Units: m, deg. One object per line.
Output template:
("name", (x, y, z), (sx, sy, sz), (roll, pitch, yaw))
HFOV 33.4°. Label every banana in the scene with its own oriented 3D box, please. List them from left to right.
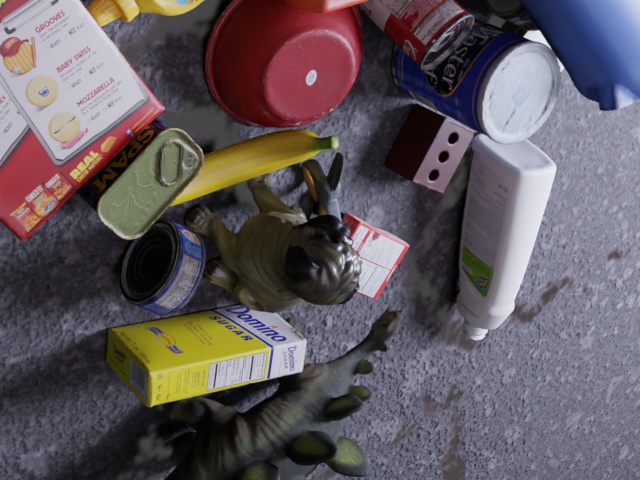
("banana", (-0.083, -0.070, 0.991), (0.197, 0.070, 0.037), (-20, 93, -10))

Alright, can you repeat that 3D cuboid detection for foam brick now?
("foam brick", (0.116, -0.097, 1.139), (0.052, 0.051, 0.078), (17, 103, -42))

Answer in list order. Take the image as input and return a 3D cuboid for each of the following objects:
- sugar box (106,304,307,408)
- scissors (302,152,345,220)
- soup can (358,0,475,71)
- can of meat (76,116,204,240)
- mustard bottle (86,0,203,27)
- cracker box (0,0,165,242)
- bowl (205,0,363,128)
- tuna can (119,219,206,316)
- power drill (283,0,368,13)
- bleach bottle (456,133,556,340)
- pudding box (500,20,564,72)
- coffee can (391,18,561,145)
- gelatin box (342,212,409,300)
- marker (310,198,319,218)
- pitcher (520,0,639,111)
("sugar box", (-0.111, 0.109, 1.053), (0.175, 0.093, 0.048), (-12, 121, -34))
("scissors", (0.003, -0.063, 1.007), (0.016, 0.096, 0.202), (-19, 154, -9))
("soup can", (0.085, -0.217, 0.998), (0.068, 0.102, 0.068), (-41, 168, -11))
("can of meat", (-0.163, -0.063, 0.920), (0.102, 0.084, 0.057), (-48, 133, -5))
("mustard bottle", (-0.114, -0.242, 0.874), (0.191, 0.058, 0.096), (-43, 138, -10))
("cracker box", (-0.247, -0.129, 0.828), (0.164, 0.072, 0.213), (-45, 132, -9))
("bowl", (-0.021, -0.161, 0.975), (0.162, 0.055, 0.162), (-17, 132, -20))
("tuna can", (-0.146, 0.025, 0.983), (0.033, 0.086, 0.086), (28, 96, -42))
("power drill", (0.010, -0.286, 0.872), (0.184, 0.057, 0.188), (-26, 131, -41))
("bleach bottle", (0.200, 0.005, 1.244), (0.068, 0.103, 0.251), (-10, 127, -27))
("pudding box", (0.237, -0.214, 1.176), (0.113, 0.039, 0.090), (-52, 135, 1))
("coffee can", (0.154, -0.167, 1.066), (0.102, 0.140, 0.103), (-18, 124, -29))
("gelatin box", (0.045, 0.018, 1.165), (0.089, 0.030, 0.073), (24, 100, -42))
("marker", (-0.007, 0.001, 1.122), (0.020, 0.020, 0.121), (-4, 117, -36))
("pitcher", (0.251, -0.251, 1.000), (0.145, 0.149, 0.242), (-39, 136, 14))
